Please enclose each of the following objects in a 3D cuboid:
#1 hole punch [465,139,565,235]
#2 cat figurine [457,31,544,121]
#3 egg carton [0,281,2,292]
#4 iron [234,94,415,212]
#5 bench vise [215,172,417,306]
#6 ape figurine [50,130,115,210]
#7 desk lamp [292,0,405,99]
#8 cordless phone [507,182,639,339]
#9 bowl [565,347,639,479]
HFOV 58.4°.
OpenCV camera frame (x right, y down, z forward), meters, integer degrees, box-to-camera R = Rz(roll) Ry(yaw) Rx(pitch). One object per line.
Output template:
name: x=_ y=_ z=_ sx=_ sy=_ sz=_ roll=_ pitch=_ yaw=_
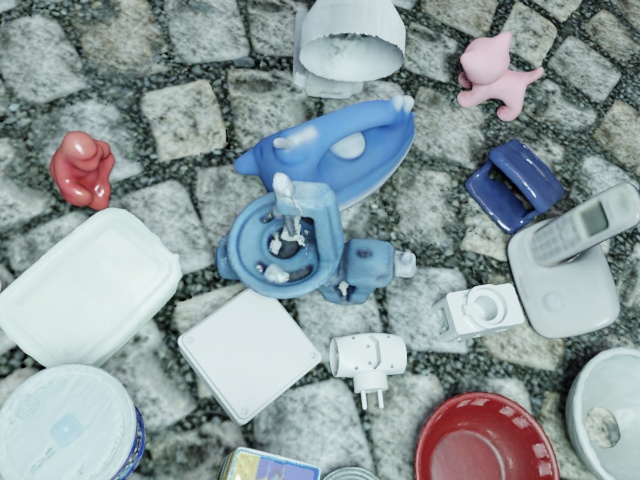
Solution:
hole punch: x=0.263 y=-0.081 z=0.751 sx=0.101 sy=0.091 sz=0.108 roll=-36 pitch=79 yaw=-24
cat figurine: x=0.245 y=-0.235 z=0.797 sx=0.128 sy=0.117 sz=0.067 roll=13 pitch=65 yaw=-8
egg carton: x=-0.394 y=0.045 z=0.549 sx=0.150 sy=0.069 sz=0.107 roll=25 pitch=64 yaw=-2
iron: x=0.034 y=-0.120 z=0.684 sx=0.259 sy=0.141 sz=0.118 roll=-27 pitch=76 yaw=-22
bench vise: x=0.003 y=-0.009 z=0.585 sx=0.208 sy=0.219 sz=0.121 roll=-8 pitch=69 yaw=-16
ape figurine: x=-0.259 y=-0.084 z=0.624 sx=0.076 sy=0.092 sz=0.078 roll=36 pitch=64 yaw=3
desk lamp: x=0.027 y=-0.265 z=0.703 sx=0.118 sy=0.213 sz=0.203 roll=4 pitch=67 yaw=-12
cordless phone: x=0.309 y=0.027 z=0.664 sx=0.094 sy=0.185 sz=0.147 roll=-8 pitch=70 yaw=-16
bowl: x=0.346 y=0.213 z=0.655 sx=0.167 sy=0.074 sz=0.167 roll=5 pitch=66 yaw=-11
